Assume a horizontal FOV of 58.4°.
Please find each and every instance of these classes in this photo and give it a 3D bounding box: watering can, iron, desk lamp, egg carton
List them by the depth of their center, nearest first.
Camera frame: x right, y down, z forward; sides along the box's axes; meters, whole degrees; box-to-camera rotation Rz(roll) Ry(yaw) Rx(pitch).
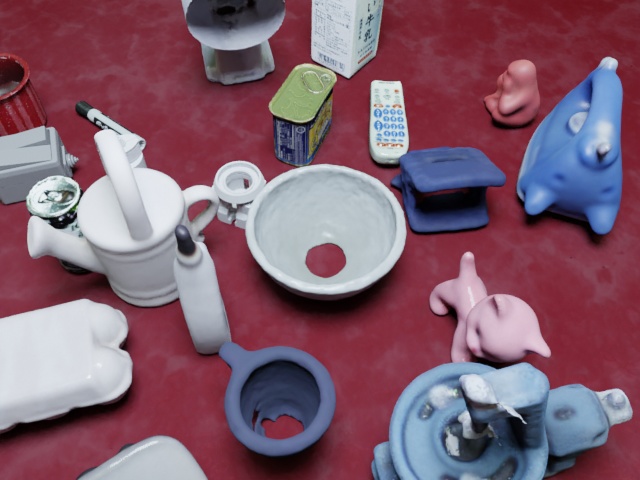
[{"bbox_3d":[-0.253,0.117,0.534,0.150,0.069,0.107,-14,57,-12],"label":"egg carton"},{"bbox_3d":[-0.186,-0.019,0.554,0.100,0.194,0.173,39,63,22],"label":"watering can"},{"bbox_3d":[0.323,-0.138,0.687,0.118,0.141,0.258,17,57,10],"label":"iron"},{"bbox_3d":[-0.119,-0.309,0.745,0.118,0.214,0.203,-11,56,-9],"label":"desk lamp"}]

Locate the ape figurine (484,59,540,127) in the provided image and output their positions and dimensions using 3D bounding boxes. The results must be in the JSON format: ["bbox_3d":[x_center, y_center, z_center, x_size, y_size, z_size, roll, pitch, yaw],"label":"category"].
[{"bbox_3d":[0.258,-0.199,0.757,0.076,0.092,0.078,29,59,17],"label":"ape figurine"}]

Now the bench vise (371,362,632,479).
[{"bbox_3d":[0.146,0.131,0.447,0.208,0.220,0.121,-25,60,-18],"label":"bench vise"}]

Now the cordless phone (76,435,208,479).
[{"bbox_3d":[-0.157,0.198,0.411,0.148,0.185,0.094,-35,63,-23],"label":"cordless phone"}]

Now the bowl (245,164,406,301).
[{"bbox_3d":[0.006,0.002,0.619,0.167,0.075,0.167,1,55,-1],"label":"bowl"}]

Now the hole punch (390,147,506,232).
[{"bbox_3d":[0.146,-0.073,0.666,0.108,0.091,0.101,-6,56,-6],"label":"hole punch"}]

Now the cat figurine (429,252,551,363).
[{"bbox_3d":[0.162,0.071,0.551,0.067,0.118,0.127,-12,57,-10],"label":"cat figurine"}]

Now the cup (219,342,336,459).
[{"bbox_3d":[-0.044,0.146,0.506,0.117,0.095,0.092,37,62,21],"label":"cup"}]

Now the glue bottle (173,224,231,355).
[{"bbox_3d":[-0.113,0.039,0.530,0.037,0.173,0.078,-12,56,-10],"label":"glue bottle"}]
